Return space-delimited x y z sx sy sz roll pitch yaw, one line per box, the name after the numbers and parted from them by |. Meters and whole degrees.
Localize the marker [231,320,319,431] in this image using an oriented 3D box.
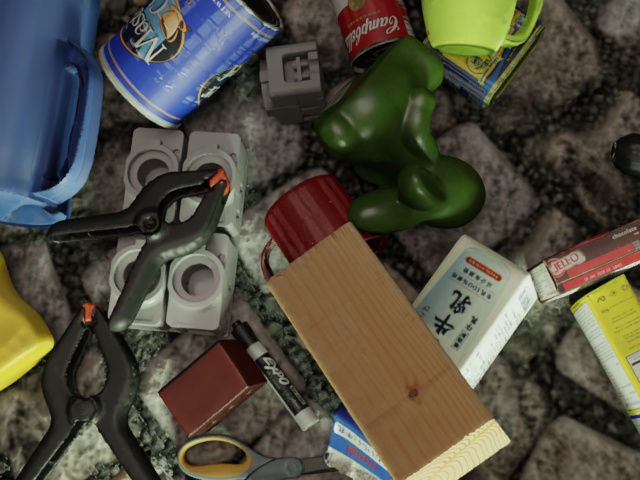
-0.044 0.124 0.995 0.020 0.020 0.121 -37 77 -3 | marker

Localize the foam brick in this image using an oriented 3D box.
-0.097 0.134 0.973 0.078 0.053 0.051 -41 76 11 | foam brick

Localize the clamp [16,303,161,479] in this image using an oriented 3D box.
-0.205 0.165 0.991 0.164 0.036 0.210 4 76 9 | clamp

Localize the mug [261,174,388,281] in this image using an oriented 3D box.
-0.006 0.001 0.987 0.117 0.093 0.081 -40 71 18 | mug

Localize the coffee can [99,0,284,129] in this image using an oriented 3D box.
-0.118 -0.186 0.981 0.140 0.102 0.103 -40 77 18 | coffee can

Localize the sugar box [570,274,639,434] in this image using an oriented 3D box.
0.283 0.122 0.928 0.048 0.093 0.176 -29 78 0 | sugar box

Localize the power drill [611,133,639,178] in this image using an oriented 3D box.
0.347 -0.002 0.966 0.184 0.057 0.187 10 79 7 | power drill

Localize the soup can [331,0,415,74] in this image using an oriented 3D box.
0.049 -0.222 1.035 0.068 0.068 0.102 -17 76 1 | soup can

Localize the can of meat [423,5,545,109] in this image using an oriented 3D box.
0.154 -0.188 1.024 0.084 0.057 0.102 36 84 10 | can of meat

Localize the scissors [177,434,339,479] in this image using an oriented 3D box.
-0.035 0.227 0.975 0.202 0.016 0.096 8 80 7 | scissors

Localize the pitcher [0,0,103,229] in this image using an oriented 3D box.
-0.275 -0.139 1.016 0.149 0.145 0.243 10 76 -8 | pitcher

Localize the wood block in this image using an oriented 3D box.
0.053 0.099 0.876 0.091 0.090 0.206 -36 61 2 | wood block

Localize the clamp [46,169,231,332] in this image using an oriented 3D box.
-0.149 0.002 0.957 0.171 0.039 0.120 -28 78 -1 | clamp

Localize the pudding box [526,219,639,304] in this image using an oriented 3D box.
0.235 0.021 0.943 0.090 0.113 0.039 -22 81 0 | pudding box

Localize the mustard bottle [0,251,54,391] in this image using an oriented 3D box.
-0.338 0.048 1.017 0.096 0.058 0.192 -38 77 14 | mustard bottle
